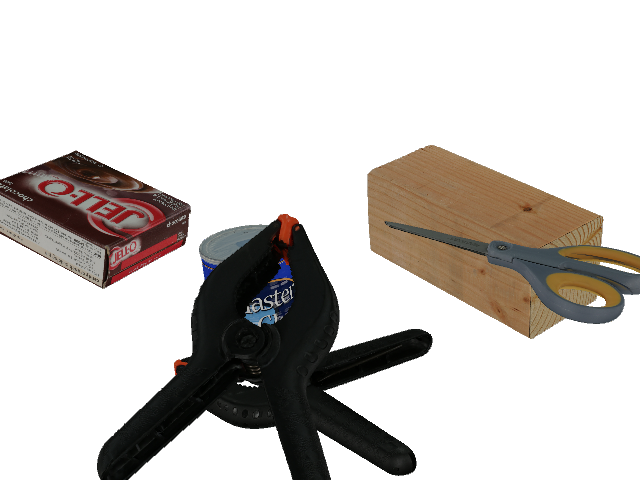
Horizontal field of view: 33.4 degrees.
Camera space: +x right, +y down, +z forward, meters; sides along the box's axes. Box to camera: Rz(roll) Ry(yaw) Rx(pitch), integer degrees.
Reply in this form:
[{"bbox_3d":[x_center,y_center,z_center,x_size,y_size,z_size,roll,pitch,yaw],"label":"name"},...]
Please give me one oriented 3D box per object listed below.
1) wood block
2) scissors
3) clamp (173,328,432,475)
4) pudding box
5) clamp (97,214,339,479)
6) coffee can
[{"bbox_3d":[0.144,-0.006,0.976,0.090,0.090,0.206,-24,36,-31],"label":"wood block"},{"bbox_3d":[0.132,0.020,0.752,0.202,0.016,0.096,7,30,16],"label":"scissors"},{"bbox_3d":[-0.011,0.112,0.854,0.210,0.036,0.164,7,31,15],"label":"clamp"},{"bbox_3d":[-0.163,-0.017,0.748,0.114,0.039,0.089,23,29,23],"label":"pudding box"},{"bbox_3d":[-0.027,0.067,0.551,0.120,0.171,0.039,19,-26,12],"label":"clamp"},{"bbox_3d":[-0.072,0.066,1.168,0.103,0.140,0.103,-5,22,2],"label":"coffee can"}]
